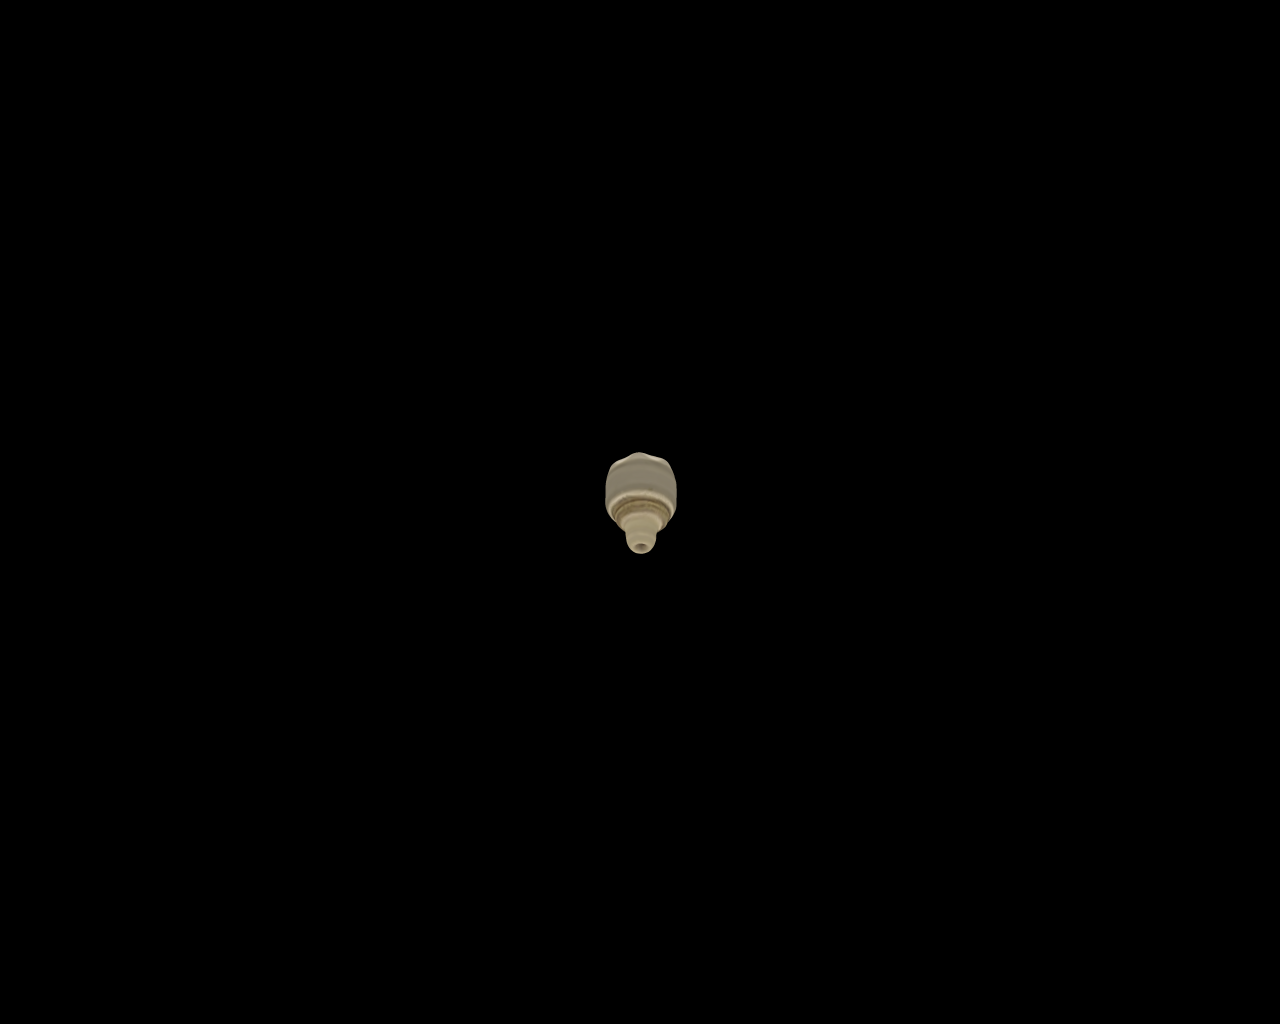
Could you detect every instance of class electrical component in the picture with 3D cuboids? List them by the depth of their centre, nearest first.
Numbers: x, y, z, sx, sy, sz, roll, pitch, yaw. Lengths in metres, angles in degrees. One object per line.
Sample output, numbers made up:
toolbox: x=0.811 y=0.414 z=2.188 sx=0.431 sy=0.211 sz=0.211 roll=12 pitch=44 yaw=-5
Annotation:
electrical component: x=0.001 y=-0.003 z=0.650 sx=0.043 sy=0.062 sz=0.043 roll=0 pitch=-38 yaw=0
